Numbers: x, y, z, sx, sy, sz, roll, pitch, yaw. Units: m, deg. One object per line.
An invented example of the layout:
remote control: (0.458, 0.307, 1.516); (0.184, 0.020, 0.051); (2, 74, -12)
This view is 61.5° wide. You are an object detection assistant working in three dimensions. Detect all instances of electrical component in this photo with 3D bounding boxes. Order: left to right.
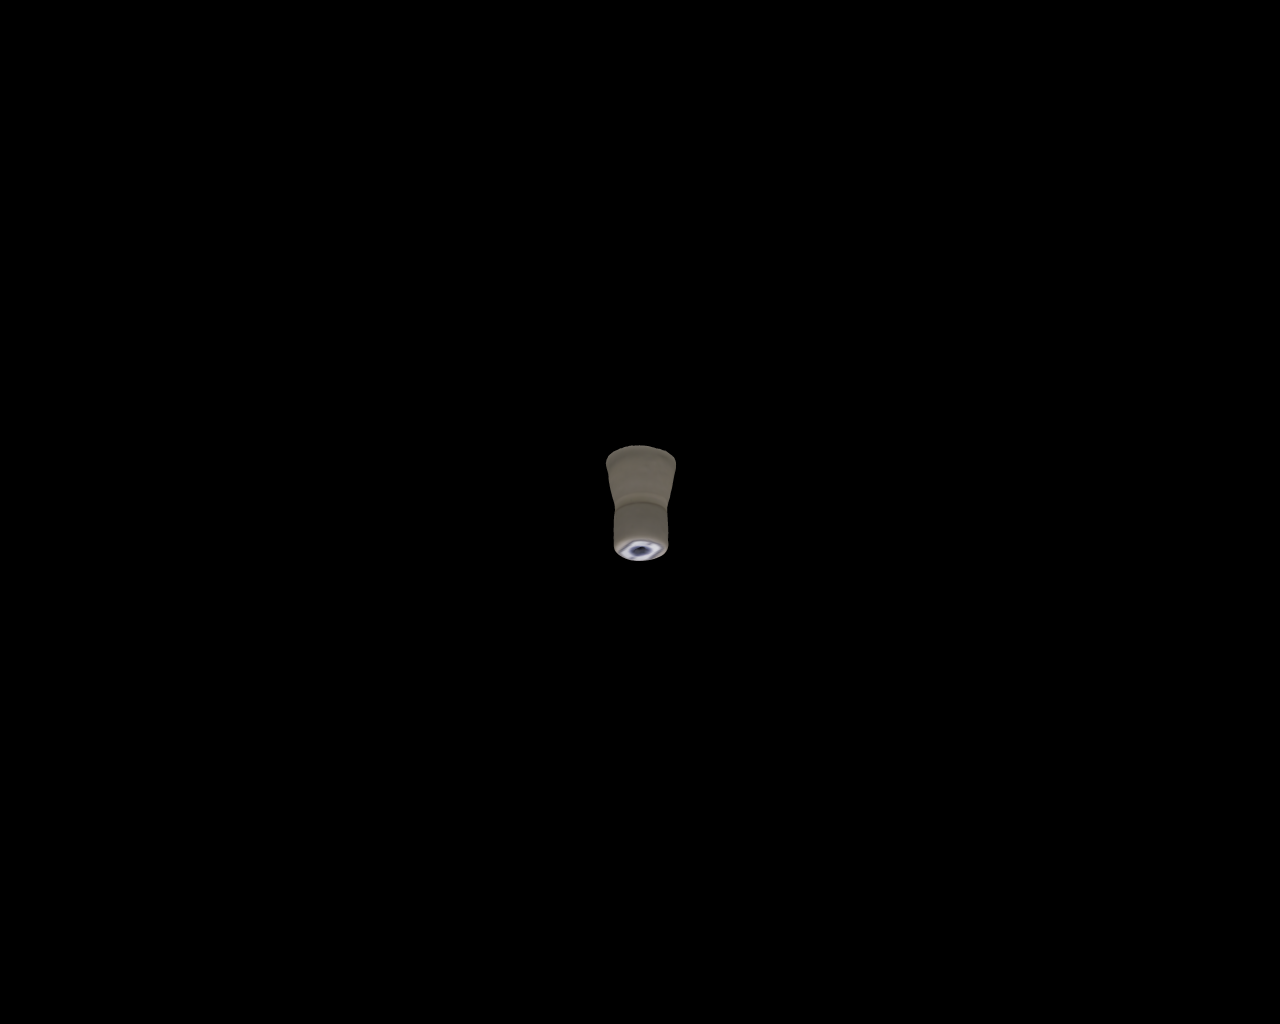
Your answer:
electrical component: (0.001, -0.003, 0.650); (0.044, 0.065, 0.044); (0, -29, 0)
